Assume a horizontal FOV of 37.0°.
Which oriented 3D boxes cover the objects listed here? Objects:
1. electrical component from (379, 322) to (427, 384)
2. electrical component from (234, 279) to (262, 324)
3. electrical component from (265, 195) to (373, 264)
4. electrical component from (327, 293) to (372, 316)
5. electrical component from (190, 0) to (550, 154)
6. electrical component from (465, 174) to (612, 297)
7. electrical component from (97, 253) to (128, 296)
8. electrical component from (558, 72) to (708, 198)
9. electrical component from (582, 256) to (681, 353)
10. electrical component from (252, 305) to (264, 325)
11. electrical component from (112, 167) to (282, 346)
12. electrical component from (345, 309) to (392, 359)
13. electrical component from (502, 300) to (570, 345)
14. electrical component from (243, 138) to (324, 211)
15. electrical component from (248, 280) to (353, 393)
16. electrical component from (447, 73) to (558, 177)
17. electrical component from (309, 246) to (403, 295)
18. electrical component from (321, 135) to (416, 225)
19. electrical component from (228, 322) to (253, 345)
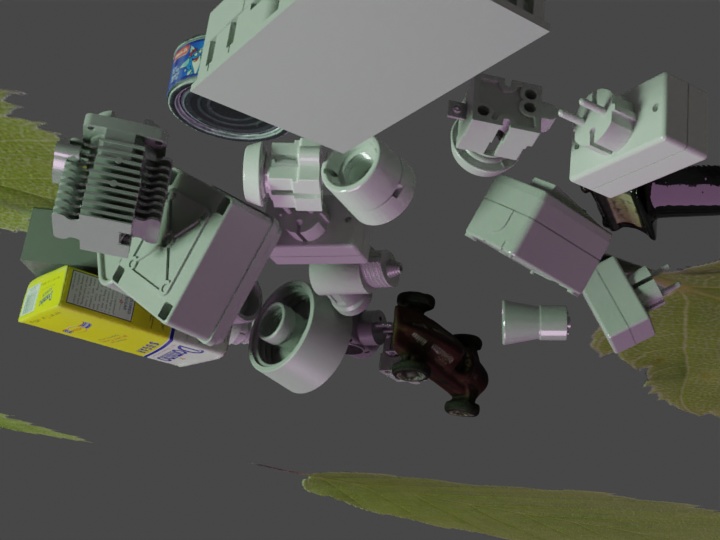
[{"bbox_3d":[0.049,0.088,1.167,0.048,0.055,0.066,-6,156,31],"label":"electrical component"},{"bbox_3d":[-0.166,0.015,1.051,0.074,0.052,0.138,-7,156,33],"label":"electrical component"},{"bbox_3d":[-0.041,-0.040,0.869,0.083,0.047,0.075,0,158,20],"label":"electrical component"},{"bbox_3d":[-0.015,0.017,1.024,0.040,0.040,0.046,-3,151,26],"label":"electrical component"},{"bbox_3d":[0.001,-0.136,0.577,0.105,0.060,0.186,19,157,-29],"label":"electrical component"},{"bbox_3d":[0.140,-0.027,0.802,0.096,0.061,0.062,27,-177,-34],"label":"electrical component"},{"bbox_3d":[-0.174,-0.016,0.936,0.095,0.053,0.059,-32,142,25],"label":"electrical component"},{"bbox_3d":[0.159,-0.089,0.669,0.076,0.047,0.083,19,157,-27],"label":"electrical component"},{"bbox_3d":[0.237,0.022,0.925,0.077,0.065,0.047,-28,151,9],"label":"electrical component"},{"bbox_3d":[-0.083,0.065,1.167,0.045,0.045,0.055,-10,154,39],"label":"electrical component"},{"bbox_3d":[-0.129,-0.012,0.837,0.056,0.108,0.109,29,180,-40],"label":"electrical component"},{"bbox_3d":[0.003,0.062,1.129,0.079,0.044,0.077,-4,157,28],"label":"electrical component"},{"bbox_3d":[0.172,0.051,1.050,0.065,0.044,0.044,0,159,6],"label":"electrical component"},{"bbox_3d":[-0.056,-0.070,0.794,0.055,0.048,0.066,1,153,2],"label":"electrical component"},{"bbox_3d":[-0.066,0.062,1.071,0.060,0.108,0.108,30,150,-35],"label":"electrical component"},{"bbox_3d":[0.086,-0.092,0.691,0.066,0.048,0.055,11,152,-7],"label":"electrical component"},{"bbox_3d":[0.000,0.000,0.966,0.081,0.043,0.043,-3,157,26],"label":"electrical component"},{"bbox_3d":[0.005,-0.067,0.773,0.055,0.055,0.047,-6,152,32],"label":"electrical component"},{"bbox_3d":[-0.142,0.064,1.190,0.078,0.040,0.040,22,155,-36],"label":"electrical component"}]
